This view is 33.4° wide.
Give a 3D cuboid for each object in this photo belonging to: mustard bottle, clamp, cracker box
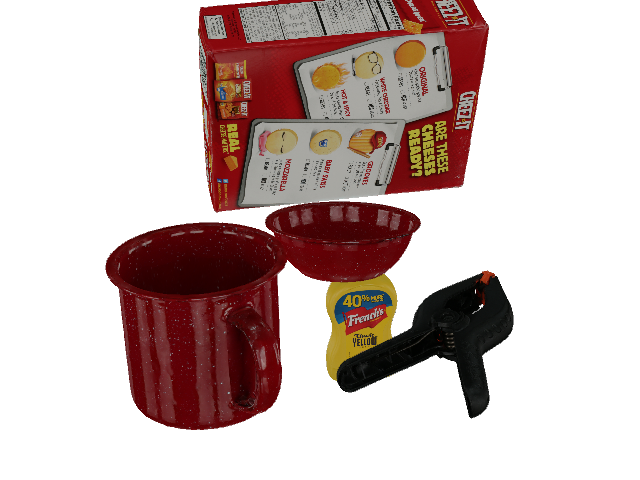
[{"bbox_3d":[0.056,0.095,1.443,0.096,0.192,0.058,-3,21,-7],"label":"mustard bottle"},{"bbox_3d":[0.106,0.078,0.821,0.120,0.039,0.171,19,41,36],"label":"clamp"},{"bbox_3d":[0.013,-0.112,0.851,0.213,0.072,0.164,-7,-43,-9],"label":"cracker box"}]

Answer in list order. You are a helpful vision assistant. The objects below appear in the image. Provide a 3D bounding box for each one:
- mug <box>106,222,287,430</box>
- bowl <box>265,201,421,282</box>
[{"bbox_3d":[-0.055,0.049,0.554,0.093,0.081,0.117,-18,29,-33],"label":"mug"},{"bbox_3d":[0.023,0.004,1.109,0.162,0.055,0.162,0,16,0],"label":"bowl"}]
